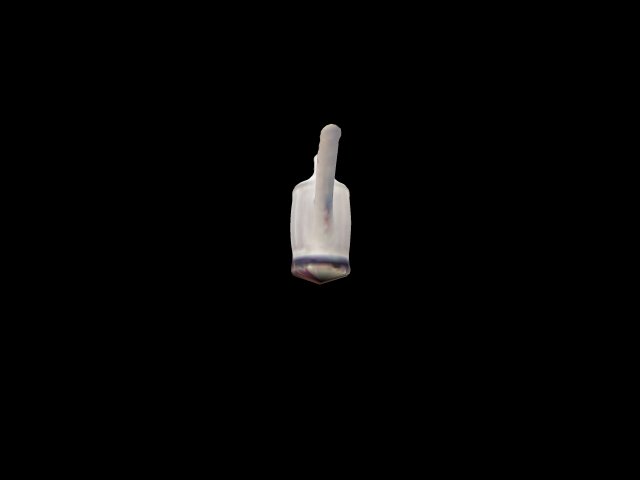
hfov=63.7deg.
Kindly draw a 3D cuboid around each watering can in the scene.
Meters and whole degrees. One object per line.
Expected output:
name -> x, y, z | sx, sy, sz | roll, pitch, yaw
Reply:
watering can -> 0.003, -0.043, 0.850 | 0.104, 0.226, 0.344 | 0, -9, -2
